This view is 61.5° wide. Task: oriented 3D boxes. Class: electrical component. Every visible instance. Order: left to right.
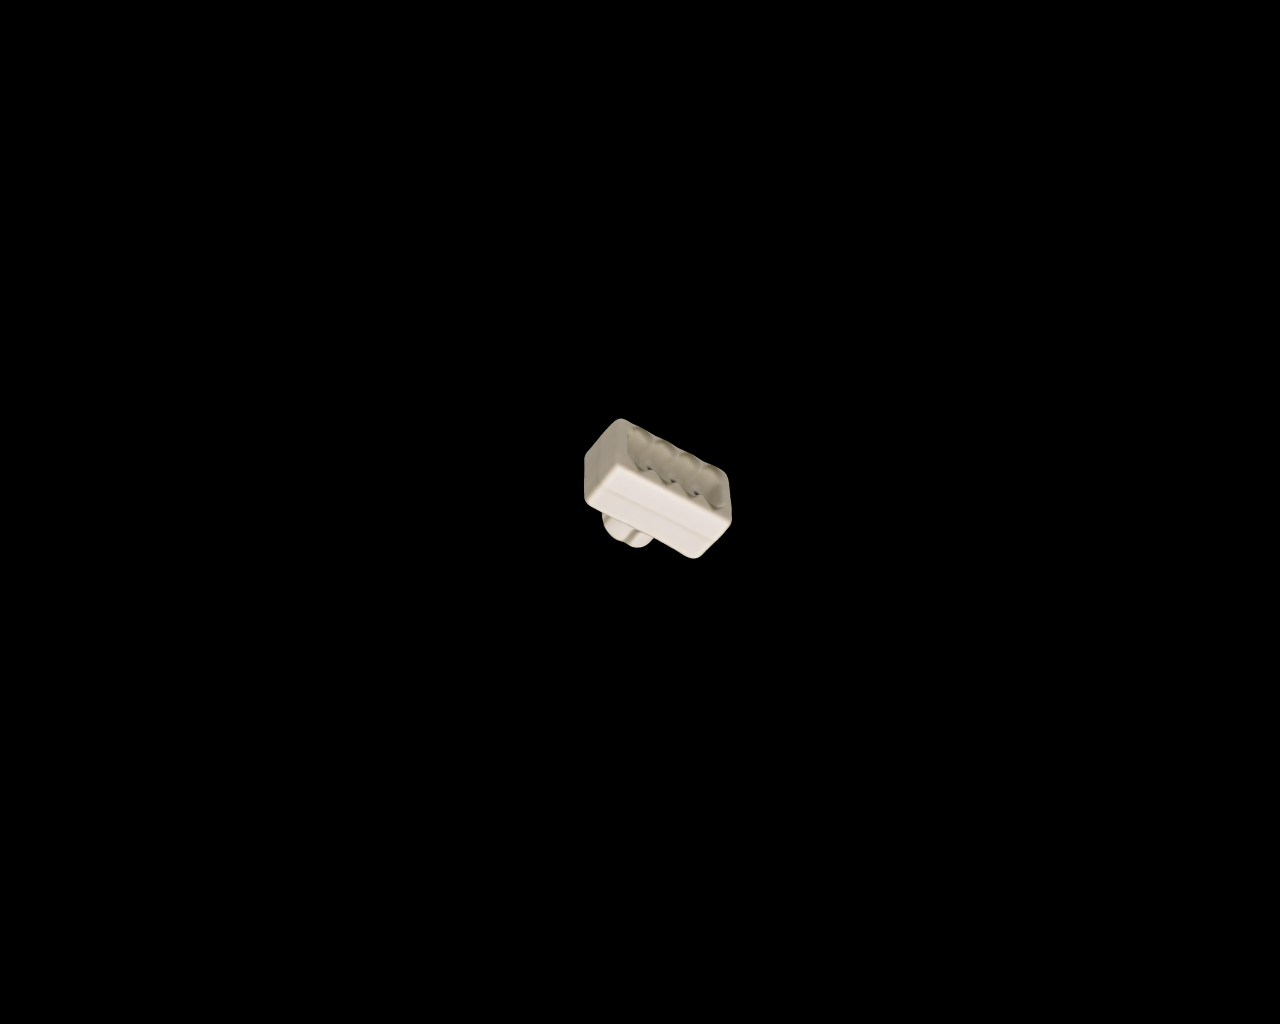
[{"bbox_3d":[0.001,-0.003,0.650,0.083,0.047,0.075,27,-53,-22],"label":"electrical component"}]
